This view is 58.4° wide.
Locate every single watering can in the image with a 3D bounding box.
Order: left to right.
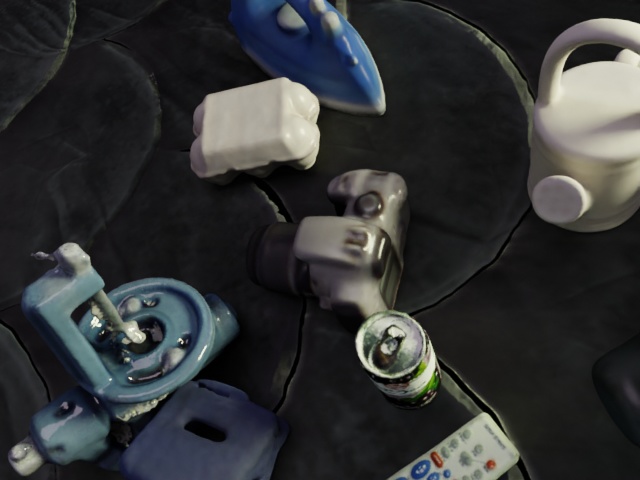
[{"bbox_3d":[0.221,-0.087,0.456,0.100,0.194,0.173,1,62,18],"label":"watering can"}]

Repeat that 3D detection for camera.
[{"bbox_3d":[0.005,0.002,0.531,0.136,0.101,0.143,6,64,21],"label":"camera"}]

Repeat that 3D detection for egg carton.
[{"bbox_3d":[-0.073,-0.120,0.642,0.150,0.069,0.107,-10,60,12],"label":"egg carton"}]

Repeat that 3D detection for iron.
[{"bbox_3d":[-0.020,-0.255,0.657,0.119,0.142,0.257,-40,58,-6],"label":"iron"}]

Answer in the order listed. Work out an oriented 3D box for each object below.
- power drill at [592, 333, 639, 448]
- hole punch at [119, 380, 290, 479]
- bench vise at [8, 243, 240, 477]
[{"bbox_3d":[0.274,0.063,0.347,0.229,0.209,0.075,-27,57,2],"label":"power drill"},{"bbox_3d":[-0.094,0.169,0.476,0.108,0.091,0.101,12,67,24],"label":"hole punch"},{"bbox_3d":[-0.173,0.105,0.461,0.121,0.220,0.207,19,69,26],"label":"bench vise"}]
